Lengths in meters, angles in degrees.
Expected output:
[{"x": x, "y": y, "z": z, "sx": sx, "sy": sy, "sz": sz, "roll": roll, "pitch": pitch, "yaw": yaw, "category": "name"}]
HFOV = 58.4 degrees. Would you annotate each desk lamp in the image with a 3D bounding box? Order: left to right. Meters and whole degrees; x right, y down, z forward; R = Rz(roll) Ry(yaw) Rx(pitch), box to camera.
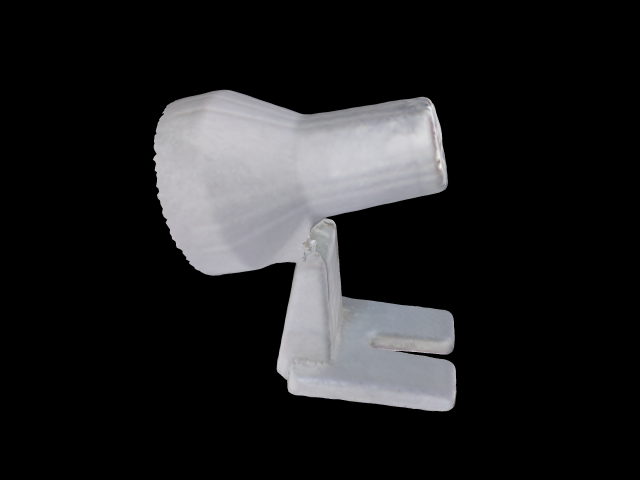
[{"x": 0.004, "y": 0.001, "z": 0.400, "sx": 0.203, "sy": 0.214, "sz": 0.118, "roll": 5, "pitch": 36, "yaw": 7, "category": "desk lamp"}]
